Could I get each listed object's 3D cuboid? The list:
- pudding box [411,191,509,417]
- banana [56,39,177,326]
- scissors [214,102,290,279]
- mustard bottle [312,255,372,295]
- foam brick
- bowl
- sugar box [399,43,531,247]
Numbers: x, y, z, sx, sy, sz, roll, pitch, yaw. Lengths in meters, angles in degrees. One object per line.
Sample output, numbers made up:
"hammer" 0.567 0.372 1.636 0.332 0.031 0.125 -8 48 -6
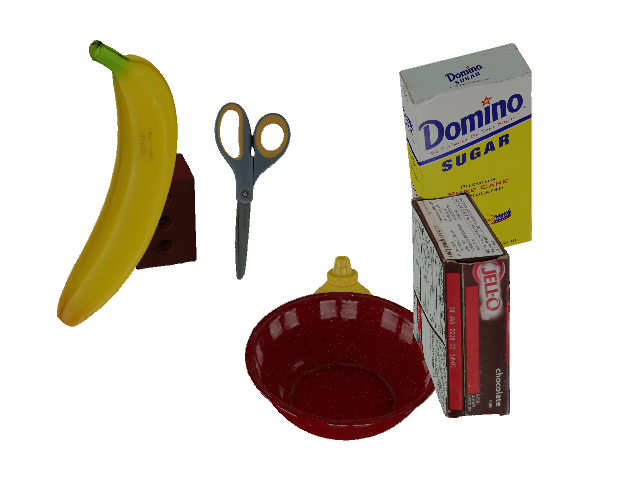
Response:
"pudding box" 0.076 0.032 0.587 0.039 0.090 0.113 -4 20 -4
"banana" -0.125 -0.035 0.666 0.069 0.198 0.037 -7 34 -32
"scissors" -0.069 -0.062 1.215 0.096 0.202 0.016 -11 -7 -13
"mustard bottle" 0.030 0.113 1.432 0.096 0.192 0.058 -3 19 -6
"foam brick" -0.132 -0.025 0.874 0.053 0.078 0.051 -8 30 -16
"bowl" 0.019 0.112 0.881 0.162 0.055 0.162 0 36 -1
"sugar box" 0.118 -0.063 0.841 0.093 0.048 0.176 -15 -43 -2
